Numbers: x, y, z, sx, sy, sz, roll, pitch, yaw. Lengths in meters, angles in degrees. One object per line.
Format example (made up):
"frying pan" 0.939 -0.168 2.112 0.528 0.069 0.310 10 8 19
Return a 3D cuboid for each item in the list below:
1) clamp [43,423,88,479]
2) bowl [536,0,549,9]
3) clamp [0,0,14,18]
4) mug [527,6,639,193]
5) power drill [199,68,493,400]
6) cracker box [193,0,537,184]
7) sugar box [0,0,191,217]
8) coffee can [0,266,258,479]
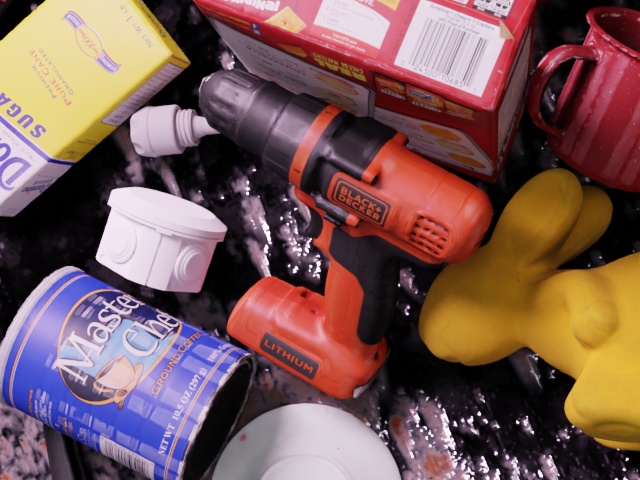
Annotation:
"clamp" -0.158 0.227 0.744 0.164 0.036 0.210 29 93 11
"bowl" 0.091 -0.183 0.661 0.162 0.055 0.162 2 53 -3
"clamp" -0.302 -0.148 0.778 0.171 0.039 0.120 -11 88 12
"mug" 0.175 -0.082 0.628 0.117 0.093 0.082 4 124 -23
"power drill" -0.004 0.001 0.650 0.184 0.057 0.188 30 137 13
"cracker box" 0.036 -0.107 0.613 0.164 0.213 0.072 22 88 11
"sugar box" -0.188 -0.105 0.750 0.176 0.048 0.093 -39 82 8
"coffee can" -0.127 0.092 0.705 0.140 0.102 0.103 24 94 11
